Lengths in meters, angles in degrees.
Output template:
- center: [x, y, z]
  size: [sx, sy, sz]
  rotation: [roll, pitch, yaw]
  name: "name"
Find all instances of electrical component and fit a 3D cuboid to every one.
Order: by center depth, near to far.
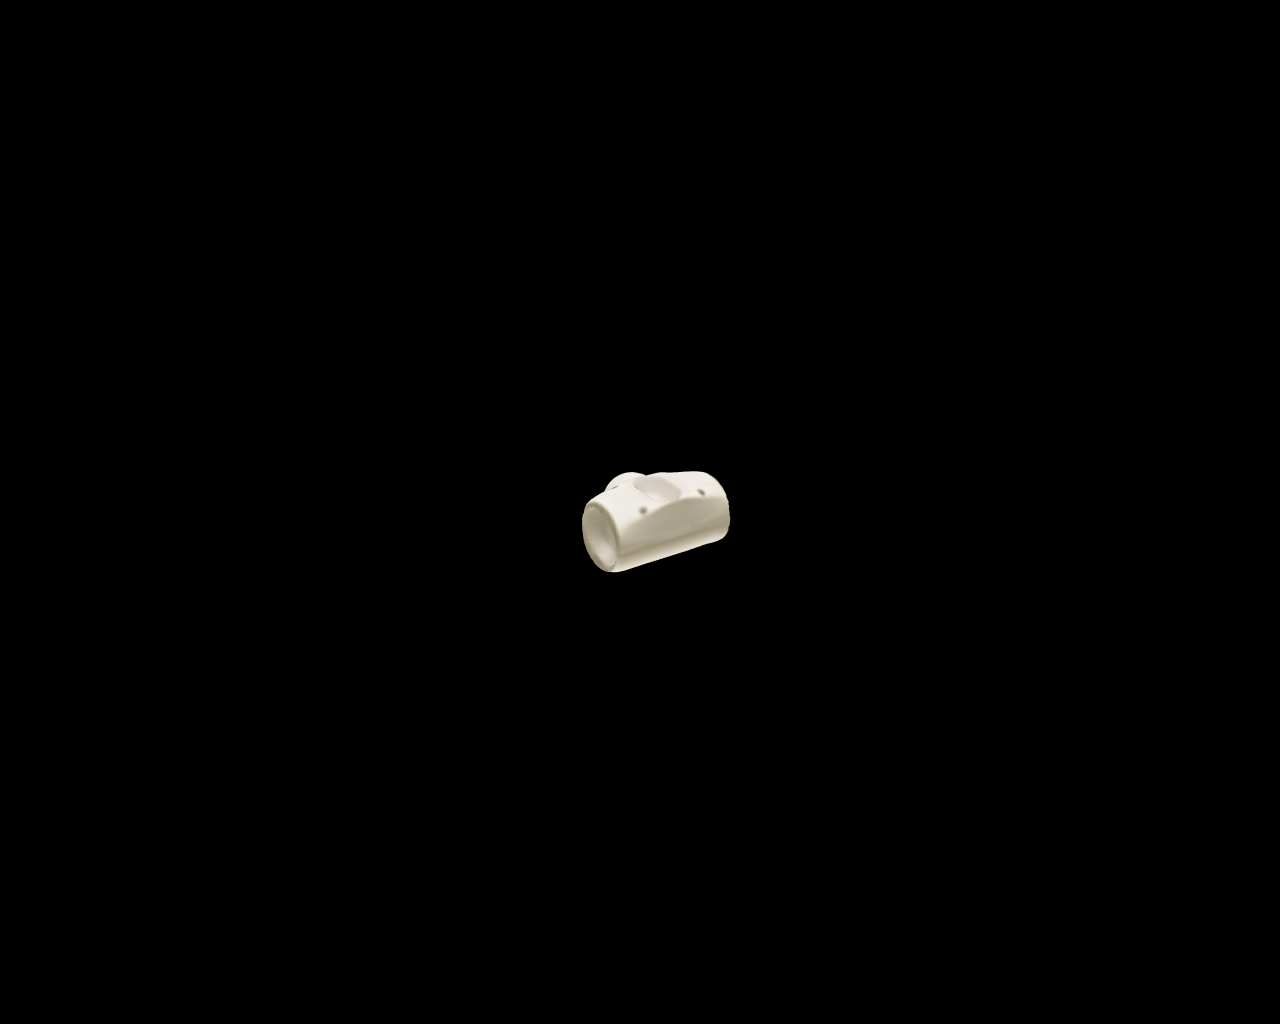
- center: [0.001, -0.003, 0.650]
  size: [0.077, 0.043, 0.079]
  rotation: [-16, 32, -27]
  name: "electrical component"
